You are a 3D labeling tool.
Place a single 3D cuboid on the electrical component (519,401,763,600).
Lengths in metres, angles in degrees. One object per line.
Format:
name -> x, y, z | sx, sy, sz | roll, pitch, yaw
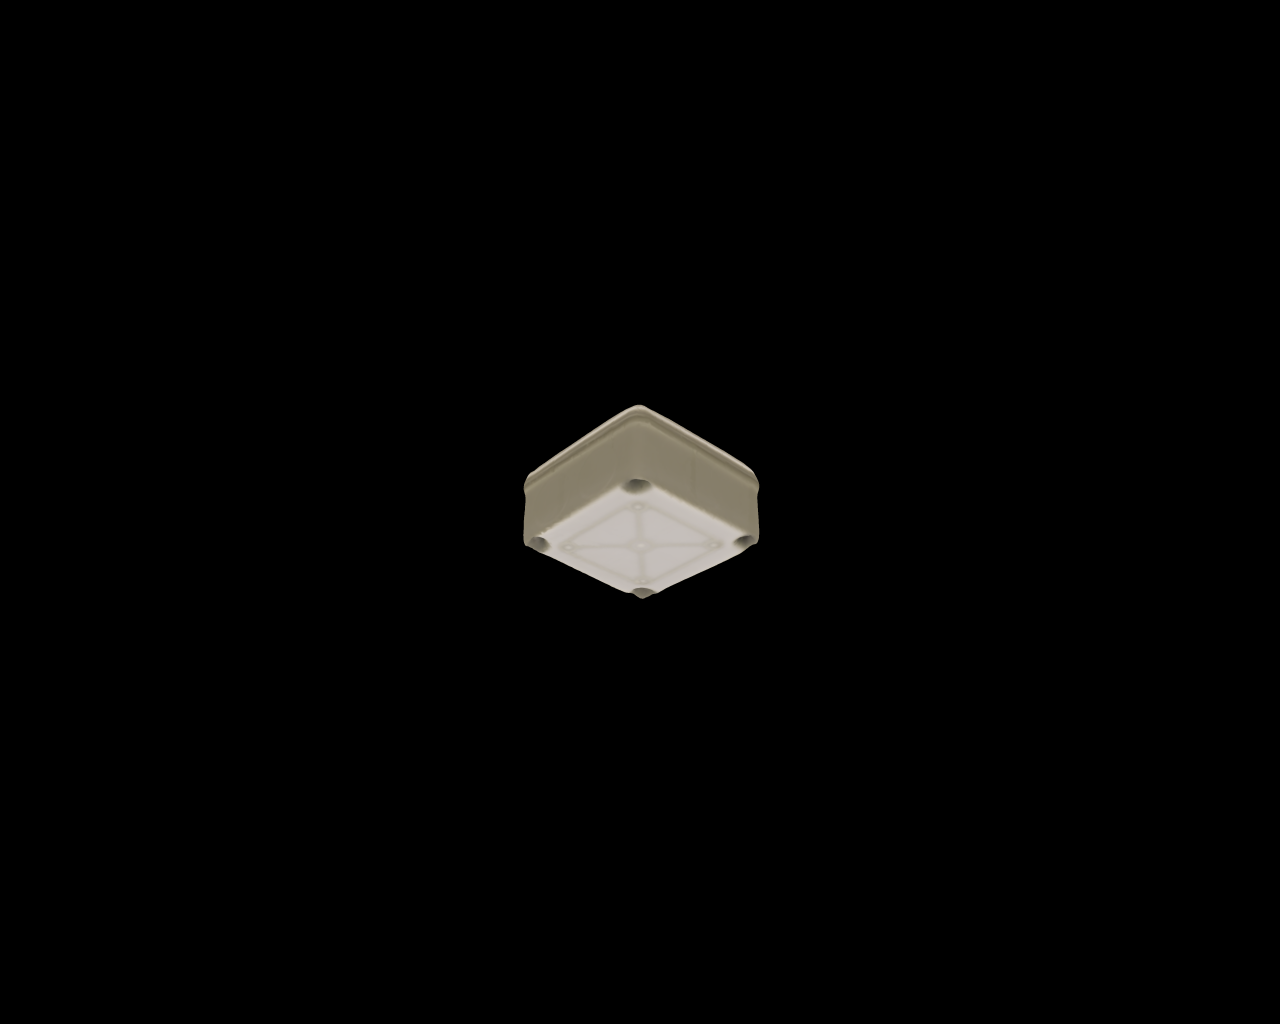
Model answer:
electrical component -> 0.001, -0.003, 0.650 | 0.108, 0.056, 0.108 | 27, -41, -36
